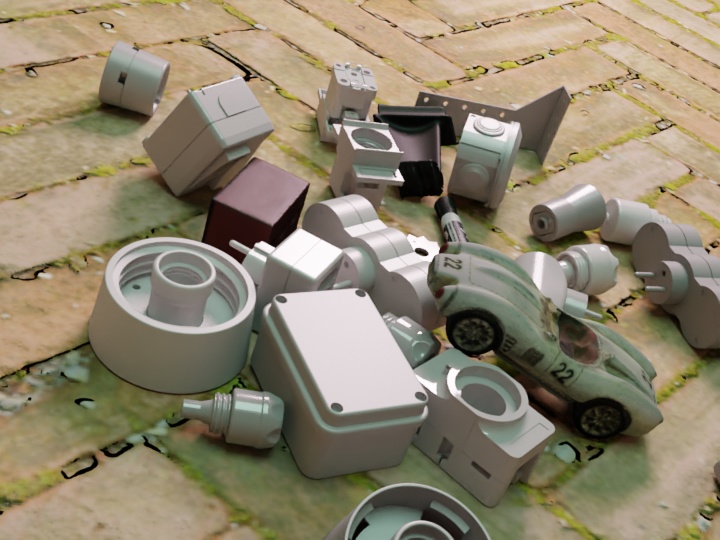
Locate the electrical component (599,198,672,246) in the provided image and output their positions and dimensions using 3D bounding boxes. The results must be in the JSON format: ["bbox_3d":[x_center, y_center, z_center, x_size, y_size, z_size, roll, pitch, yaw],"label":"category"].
[{"bbox_3d":[0.258,-0.041,0.990,0.078,0.040,0.040,10,36,-13],"label":"electrical component"}]

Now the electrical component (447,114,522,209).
[{"bbox_3d":[0.112,-0.098,0.967,0.051,0.080,0.080,17,34,6],"label":"electrical component"}]

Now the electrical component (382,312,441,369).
[{"bbox_3d":[0.022,0.051,0.752,0.062,0.043,0.043,33,37,21],"label":"electrical component"}]

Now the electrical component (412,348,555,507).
[{"bbox_3d":[0.074,0.098,0.700,0.089,0.055,0.050,38,39,25],"label":"electrical component"}]

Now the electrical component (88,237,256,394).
[{"bbox_3d":[-0.120,0.022,0.708,0.108,0.060,0.108,12,36,-9],"label":"electrical component"}]

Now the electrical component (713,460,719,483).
[{"bbox_3d":[0.295,0.129,0.726,0.062,0.096,0.061,8,37,-15],"label":"electrical component"}]

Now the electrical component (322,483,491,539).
[{"bbox_3d":[0.025,0.169,0.595,0.099,0.064,0.099,12,49,-14],"label":"electrical component"}]

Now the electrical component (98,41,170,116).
[{"bbox_3d":[-0.195,-0.165,0.935,0.047,0.055,0.055,19,35,-6],"label":"electrical component"}]

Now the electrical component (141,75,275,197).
[{"bbox_3d":[-0.123,-0.100,0.858,0.062,0.096,0.061,-30,85,-47],"label":"electrical component"}]

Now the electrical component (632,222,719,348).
[{"bbox_3d":[0.268,0.011,0.912,0.074,0.052,0.138,2,38,-22],"label":"electrical component"}]

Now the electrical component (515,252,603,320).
[{"bbox_3d":[0.152,0.030,0.839,0.079,0.044,0.077,20,35,0],"label":"electrical component"}]

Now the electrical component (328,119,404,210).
[{"bbox_3d":[0.003,-0.087,0.913,0.042,0.063,0.081,3,38,-21],"label":"electrical component"}]

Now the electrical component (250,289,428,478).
[{"bbox_3d":[-0.015,0.069,0.692,0.078,0.057,0.113,-4,43,-29],"label":"electrical component"}]

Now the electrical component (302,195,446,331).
[{"bbox_3d":[0.000,0.000,0.802,0.074,0.052,0.138,-17,49,-40],"label":"electrical component"}]

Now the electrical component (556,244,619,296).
[{"bbox_3d":[0.180,0.001,0.894,0.062,0.043,0.043,-5,41,-28],"label":"electrical component"}]

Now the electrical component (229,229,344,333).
[{"bbox_3d":[-0.061,0.005,0.755,0.077,0.065,0.047,28,36,12],"label":"electrical component"}]

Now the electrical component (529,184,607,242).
[{"bbox_3d":[0.184,-0.049,0.967,0.065,0.044,0.044,-20,50,-36],"label":"electrical component"}]

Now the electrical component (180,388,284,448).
[{"bbox_3d":[-0.079,0.089,0.660,0.061,0.035,0.035,10,36,-9],"label":"electrical component"}]

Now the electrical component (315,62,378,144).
[{"bbox_3d":[-0.012,-0.154,0.997,0.042,0.063,0.081,7,37,-16],"label":"electrical component"}]
